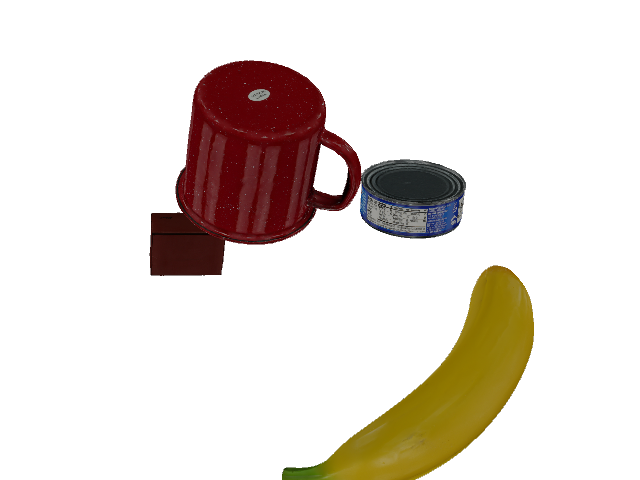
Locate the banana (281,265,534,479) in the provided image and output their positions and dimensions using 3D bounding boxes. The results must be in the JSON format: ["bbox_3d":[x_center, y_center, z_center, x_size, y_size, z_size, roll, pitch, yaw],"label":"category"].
[{"bbox_3d":[0.065,0.068,0.540,0.070,0.037,0.197,19,40,35],"label":"banana"}]

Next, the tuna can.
[{"bbox_3d":[0.075,-0.034,0.877,0.086,0.034,0.086,2,27,-1],"label":"tuna can"}]

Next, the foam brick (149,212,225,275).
[{"bbox_3d":[-0.144,0.003,1.145,0.078,0.051,0.053,0,25,-10],"label":"foam brick"}]

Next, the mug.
[{"bbox_3d":[-0.030,-0.054,0.667,0.117,0.082,0.093,20,44,8],"label":"mug"}]
